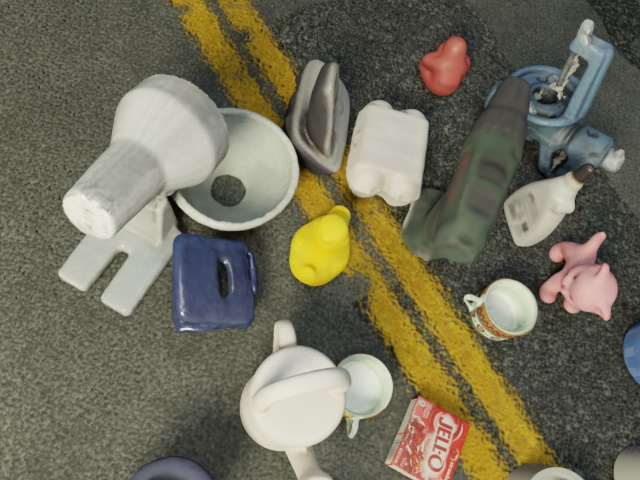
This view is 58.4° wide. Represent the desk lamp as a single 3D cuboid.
[{"bbox_3d":[-0.195,-0.046,0.619,0.118,0.213,0.203,29,65,0],"label":"desk lamp"}]

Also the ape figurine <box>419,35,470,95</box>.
[{"bbox_3d":[0.194,-0.270,0.864,0.078,0.092,0.076,13,67,-7],"label":"ape figurine"}]

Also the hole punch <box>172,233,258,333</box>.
[{"bbox_3d":[-0.122,0.048,0.666,0.101,0.091,0.108,-3,69,-14],"label":"hole punch"}]

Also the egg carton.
[{"bbox_3d":[0.094,-0.122,0.795,0.107,0.069,0.150,13,67,-8],"label":"egg carton"}]

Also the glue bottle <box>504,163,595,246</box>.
[{"bbox_3d":[0.307,-0.055,0.761,0.037,0.173,0.078,-4,70,-14],"label":"glue bottle"}]

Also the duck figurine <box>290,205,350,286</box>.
[{"bbox_3d":[0.007,0.003,0.716,0.077,0.086,0.105,30,65,0],"label":"duck figurine"}]

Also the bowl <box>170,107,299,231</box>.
[{"bbox_3d":[-0.113,-0.079,0.727,0.167,0.074,0.167,5,68,-11],"label":"bowl"}]

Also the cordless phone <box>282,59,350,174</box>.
[{"bbox_3d":[0.008,-0.184,0.736,0.094,0.185,0.147,10,67,-9],"label":"cordless phone"}]

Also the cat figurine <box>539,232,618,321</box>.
[{"bbox_3d":[0.355,0.047,0.762,0.067,0.117,0.128,24,66,-3],"label":"cat figurine"}]

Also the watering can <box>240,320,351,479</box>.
[{"bbox_3d":[-0.021,0.168,0.585,0.101,0.194,0.173,-29,77,-21],"label":"watering can"}]

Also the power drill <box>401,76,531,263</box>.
[{"bbox_3d":[0.178,-0.065,0.715,0.075,0.208,0.230,22,66,-3],"label":"power drill"}]

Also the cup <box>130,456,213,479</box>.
[{"bbox_3d":[-0.161,0.268,0.568,0.118,0.095,0.091,-10,71,-16],"label":"cup"}]

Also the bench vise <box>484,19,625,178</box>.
[{"bbox_3d":[0.359,-0.196,0.803,0.207,0.219,0.121,29,65,0],"label":"bench vise"}]
